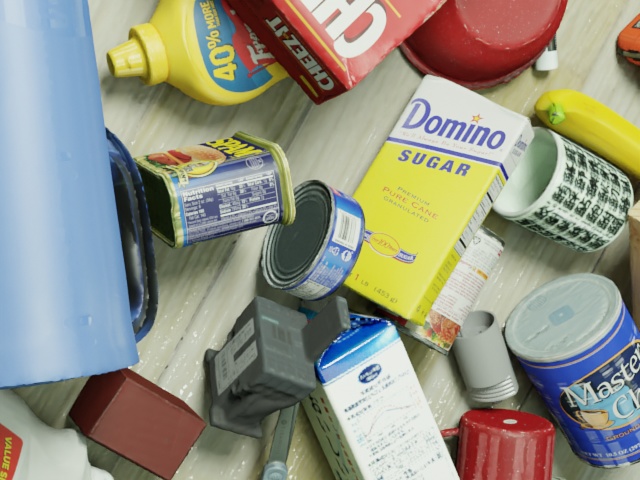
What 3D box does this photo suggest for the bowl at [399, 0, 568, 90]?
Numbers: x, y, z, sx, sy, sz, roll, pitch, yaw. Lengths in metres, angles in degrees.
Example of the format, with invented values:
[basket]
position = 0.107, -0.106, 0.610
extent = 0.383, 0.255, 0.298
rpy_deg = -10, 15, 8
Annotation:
[bowl]
position = 0.132, -0.194, 0.816
extent = 0.162, 0.055, 0.162
rpy_deg = -4, 104, -18

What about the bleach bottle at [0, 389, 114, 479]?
[bleach bottle]
position = -0.244, 0.120, 0.706
extent = 0.250, 0.068, 0.102
rpy_deg = 31, 87, -32

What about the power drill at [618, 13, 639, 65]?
[power drill]
position = 0.359, -0.146, 0.954
extent = 0.184, 0.057, 0.187
rpy_deg = -43, 117, -12

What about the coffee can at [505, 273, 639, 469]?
[coffee can]
position = 0.237, 0.114, 0.926
extent = 0.102, 0.103, 0.140
rpy_deg = -41, 117, -14

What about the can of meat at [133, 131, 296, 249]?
[can of meat]
position = -0.076, -0.035, 0.733
extent = 0.083, 0.102, 0.057
rpy_deg = -15, 109, -22

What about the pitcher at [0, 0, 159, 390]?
[pitcher]
position = -0.179, -0.033, 0.651
extent = 0.145, 0.149, 0.243
rpy_deg = -5, 89, -7

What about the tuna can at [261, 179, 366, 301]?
[tuna can]
position = -0.005, 0.001, 0.785
extent = 0.033, 0.086, 0.086
rpy_deg = 24, 90, -31

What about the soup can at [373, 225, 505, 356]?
[soup can]
position = 0.096, 0.032, 0.855
extent = 0.068, 0.069, 0.102
rpy_deg = 31, 86, -29

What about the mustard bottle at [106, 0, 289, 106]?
[mustard bottle]
position = -0.055, -0.146, 0.741
extent = 0.191, 0.058, 0.096
rpy_deg = -20, 108, -22

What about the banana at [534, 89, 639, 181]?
[banana]
position = 0.241, -0.086, 0.906
extent = 0.197, 0.069, 0.037
rpy_deg = 19, 131, -36

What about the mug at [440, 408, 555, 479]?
[mug]
position = 0.145, 0.192, 0.914
extent = 0.117, 0.093, 0.081
rpy_deg = 5, 95, 8

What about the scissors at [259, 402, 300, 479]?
[scissors]
position = -0.021, 0.192, 0.828
extent = 0.096, 0.016, 0.202
rpy_deg = 24, 107, -17

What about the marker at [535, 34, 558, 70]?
[marker]
position = 0.183, -0.200, 0.873
extent = 0.020, 0.020, 0.121
rpy_deg = -14, 107, -24

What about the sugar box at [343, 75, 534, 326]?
[sugar box]
position = 0.079, -0.032, 0.816
extent = 0.176, 0.093, 0.048
rpy_deg = -61, 157, -2

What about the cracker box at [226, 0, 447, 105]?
[cracker box]
position = 0.028, -0.222, 0.704
extent = 0.213, 0.072, 0.164
rpy_deg = -46, 103, -16

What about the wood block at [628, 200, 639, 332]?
[wood block]
position = 0.332, 0.038, 0.922
extent = 0.090, 0.091, 0.206
rpy_deg = -39, 139, -18

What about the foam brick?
[foam brick]
position = -0.132, 0.129, 0.769
extent = 0.078, 0.053, 0.051
rpy_deg = 37, 84, -28
